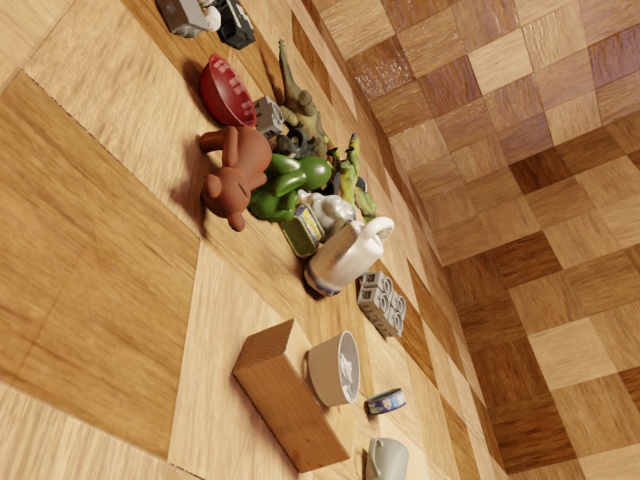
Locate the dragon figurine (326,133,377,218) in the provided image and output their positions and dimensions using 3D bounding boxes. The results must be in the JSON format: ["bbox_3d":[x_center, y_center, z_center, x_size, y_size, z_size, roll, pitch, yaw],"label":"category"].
[{"bbox_3d":[0.110,-0.178,1.628,0.121,0.240,0.418,-17,21,31],"label":"dragon figurine"}]

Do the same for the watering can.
[{"bbox_3d":[0.053,0.027,1.100,0.222,0.105,0.348,-43,-14,15],"label":"watering can"}]

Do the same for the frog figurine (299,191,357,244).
[{"bbox_3d":[0.004,-0.062,1.240,0.125,0.160,0.134,-41,-13,-33],"label":"frog figurine"}]
